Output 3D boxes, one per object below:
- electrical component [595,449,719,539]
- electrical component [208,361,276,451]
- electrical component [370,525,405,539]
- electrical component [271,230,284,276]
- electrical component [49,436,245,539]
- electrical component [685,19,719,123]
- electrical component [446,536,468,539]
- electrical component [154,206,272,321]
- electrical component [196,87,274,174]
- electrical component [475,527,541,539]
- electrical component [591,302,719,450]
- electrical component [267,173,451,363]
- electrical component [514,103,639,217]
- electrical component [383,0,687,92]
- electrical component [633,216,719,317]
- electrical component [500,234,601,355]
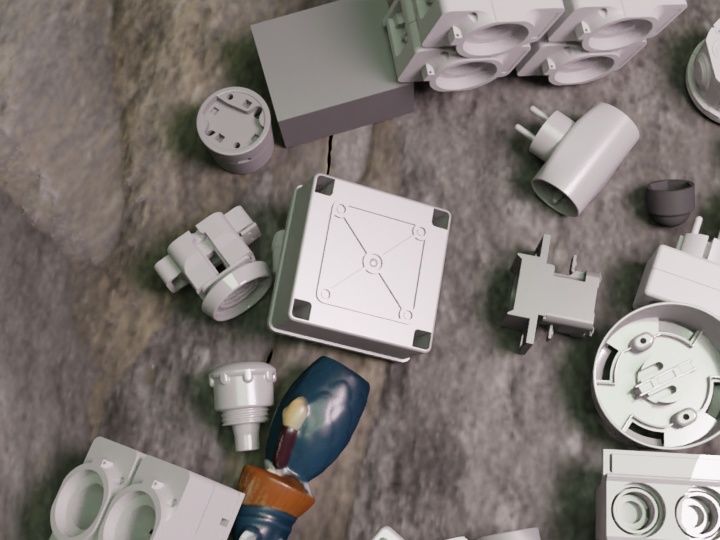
[{"bbox_3d":[0.221,0.164,0.716,0.121,0.063,0.078,3,74,4],"label":"electrical component"},{"bbox_3d":[-0.082,0.097,0.762,0.048,0.048,0.062,-5,81,1],"label":"electrical component"},{"bbox_3d":[0.008,0.210,0.651,0.062,0.061,0.096,39,79,12],"label":"electrical component"},{"bbox_3d":[-0.047,0.002,0.792,0.035,0.035,0.061,-3,76,2],"label":"electrical component"},{"bbox_3d":[-0.165,0.212,0.699,0.105,0.060,0.186,9,72,41],"label":"electrical component"},{"bbox_3d":[0.291,-0.152,0.809,0.080,0.051,0.080,-1,74,3],"label":"electrical component"},{"bbox_3d":[-0.009,0.247,0.706,0.186,0.060,0.105,-12,74,-1],"label":"electrical component"},{"bbox_3d":[-0.101,-0.001,0.784,0.078,0.058,0.057,-36,73,-7],"label":"electrical component"},{"bbox_3d":[-0.093,-0.104,0.818,0.055,0.047,0.055,-1,74,3],"label":"electrical component"},{"bbox_3d":[0.123,0.211,0.718,0.079,0.043,0.077,-10,74,0],"label":"electrical component"},{"bbox_3d":[0.209,0.076,0.741,0.099,0.064,0.099,-1,74,3],"label":"electrical component"},{"bbox_3d":[0.000,0.000,0.760,0.109,0.056,0.108,15,74,-18],"label":"electrical component"},{"bbox_3d":[0.153,-0.092,0.803,0.079,0.044,0.077,37,79,12],"label":"electrical component"},{"bbox_3d":[0.124,-0.181,0.771,0.186,0.105,0.060,-6,76,-18],"label":"electrical component"},{"bbox_3d":[0.242,-0.001,0.771,0.066,0.047,0.076,20,76,8],"label":"electrical component"},{"bbox_3d":[0.138,0.021,0.773,0.064,0.042,0.081,11,76,4],"label":"electrical component"}]
